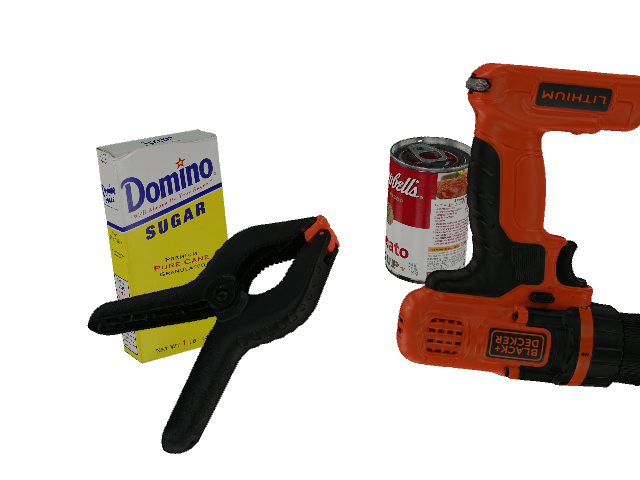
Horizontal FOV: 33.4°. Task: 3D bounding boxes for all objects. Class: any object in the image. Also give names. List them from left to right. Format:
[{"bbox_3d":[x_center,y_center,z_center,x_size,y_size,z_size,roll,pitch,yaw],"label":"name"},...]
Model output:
[{"bbox_3d":[-0.124,0.004,0.879,0.093,0.176,0.048,-14,20,-29],"label":"sugar box"},{"bbox_3d":[-0.057,0.052,0.672,0.171,0.120,0.039,-32,-27,3],"label":"clamp"},{"bbox_3d":[0.087,-0.024,0.858,0.068,0.102,0.068,1,27,-1],"label":"soup can"},{"bbox_3d":[0.145,-0.006,0.628,0.184,0.188,0.057,6,8,-5],"label":"power drill"}]
